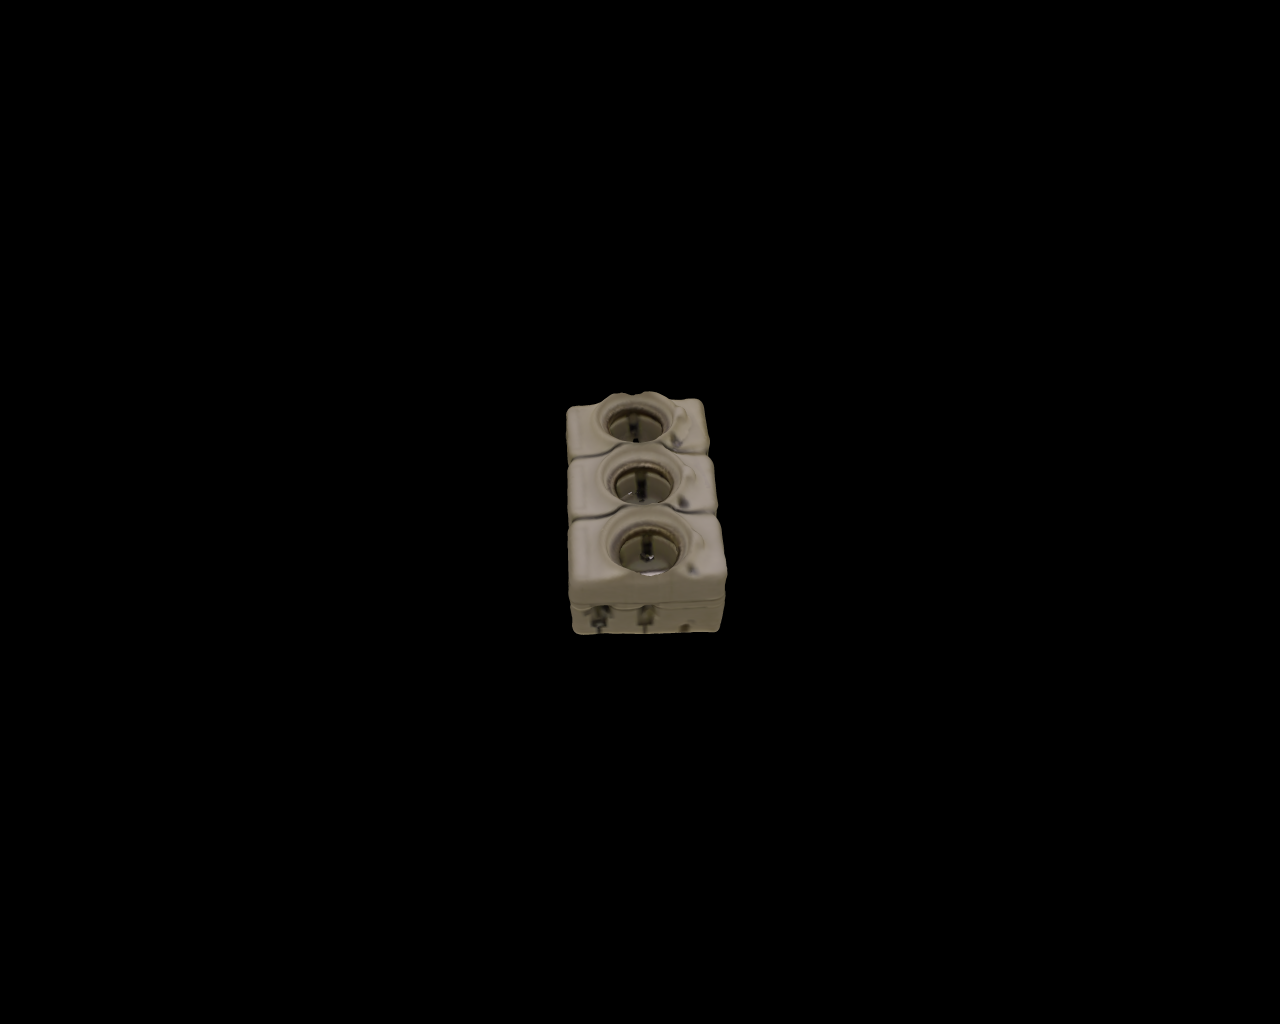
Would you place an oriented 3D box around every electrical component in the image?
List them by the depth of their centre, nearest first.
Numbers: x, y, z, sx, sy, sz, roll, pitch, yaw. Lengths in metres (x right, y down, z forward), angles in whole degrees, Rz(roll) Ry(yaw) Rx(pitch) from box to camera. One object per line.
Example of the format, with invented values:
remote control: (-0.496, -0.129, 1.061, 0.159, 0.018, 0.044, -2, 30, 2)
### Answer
electrical component: (0.001, -0.003, 0.650, 0.089, 0.150, 0.061, -2, -43, -2)
